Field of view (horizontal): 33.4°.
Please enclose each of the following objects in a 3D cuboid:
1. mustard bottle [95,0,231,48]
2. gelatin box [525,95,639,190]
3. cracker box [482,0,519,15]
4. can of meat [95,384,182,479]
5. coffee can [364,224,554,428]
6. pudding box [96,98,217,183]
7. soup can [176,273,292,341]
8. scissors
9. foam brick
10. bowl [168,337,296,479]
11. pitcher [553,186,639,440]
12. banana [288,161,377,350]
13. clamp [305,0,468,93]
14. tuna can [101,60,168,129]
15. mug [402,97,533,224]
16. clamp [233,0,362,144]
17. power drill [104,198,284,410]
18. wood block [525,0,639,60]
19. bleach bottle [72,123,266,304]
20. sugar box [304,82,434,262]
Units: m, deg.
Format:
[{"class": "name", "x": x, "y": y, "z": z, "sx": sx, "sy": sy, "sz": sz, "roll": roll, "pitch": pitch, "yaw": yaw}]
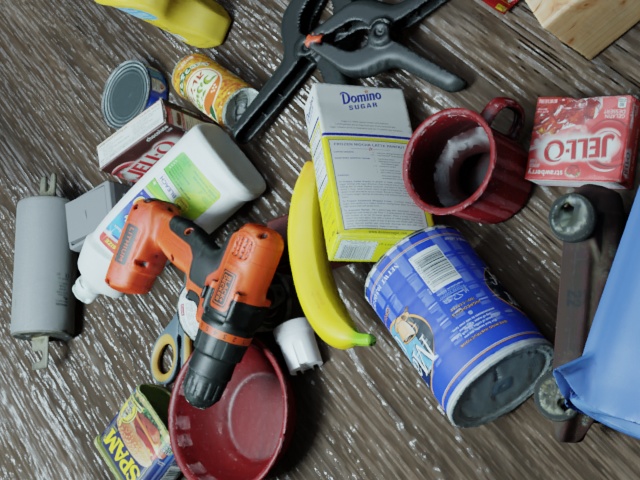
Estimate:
[{"class": "mustard bottle", "x": -0.194, "y": -0.270, "z": 1.178, "sx": 0.096, "sy": 0.191, "sz": 0.058, "roll": 30, "pitch": 99, "yaw": 40}, {"class": "gelatin box", "x": 0.221, "y": -0.082, "z": 0.892, "sx": 0.089, "sy": 0.030, "sz": 0.073, "roll": 6, "pitch": 83, "yaw": 41}, {"class": "cracker box", "x": 0.195, "y": -0.334, "z": 0.948, "sx": 0.214, "sy": 0.072, "sz": 0.164, "roll": -40, "pitch": 56, "yaw": 27}, {"class": "can of meat", "x": -0.182, "y": 0.216, "z": 1.141, "sx": 0.084, "sy": 0.057, "sz": 0.102, "roll": -53, "pitch": 53, "yaw": 14}, {"class": "coffee can", "x": 0.115, "y": 0.071, "z": 0.895, "sx": 0.103, "sy": 0.102, "sz": 0.140, "roll": -49, "pitch": 53, "yaw": 20}, {"class": "pudding box", "x": -0.180, "y": -0.105, "z": 1.194, "sx": 0.114, "sy": 0.089, "sz": 0.039, "roll": -33, "pitch": 60, "yaw": 29}, {"class": "soup can", "x": -0.088, "y": 0.067, "z": 1.090, "sx": 0.102, "sy": 0.068, "sz": 0.068, "roll": -14, "pitch": 71, "yaw": 38}, {"class": "scissors", "x": -0.158, "y": 0.073, "z": 1.181, "sx": 0.096, "sy": 0.016, "sz": 0.202, "roll": -24, "pitch": 65, "yaw": 33}, {"class": "foam brick", "x": -0.007, "y": 0.001, "z": 1.048, "sx": 0.078, "sy": 0.052, "sz": 0.051, "roll": -17, "pitch": 69, "yaw": 34}, {"class": "bowl", "x": -0.077, "y": 0.174, "z": 1.062, "sx": 0.162, "sy": 0.055, "sz": 0.162, "roll": -11, "pitch": 73, "yaw": 38}, {"class": "pitcher", "x": 0.276, "y": 0.029, "z": 0.745, "sx": 0.145, "sy": 0.149, "sz": 0.243, "roll": 12, "pitch": 81, "yaw": 40}, {"class": "banana", "x": 0.003, "y": 0.023, "z": 0.976, "sx": 0.070, "sy": 0.037, "sz": 0.198, "roll": -35, "pitch": 59, "yaw": 29}, {"class": "clamp", "x": 0.071, "y": -0.206, "z": 1.029, "sx": 0.172, "sy": 0.039, "sz": 0.120, "roll": 9, "pitch": 77, "yaw": 24}, {"class": "tuna can", "x": -0.222, "y": -0.171, "z": 1.282, "sx": 0.086, "sy": 0.033, "sz": 0.086, "roll": -11, "pitch": 73, "yaw": 38}, {"class": "mug", "x": 0.138, "y": -0.070, "z": 0.924, "sx": 0.093, "sy": 0.081, "sz": 0.117, "roll": 38, "pitch": 104, "yaw": 39}, {"class": "clamp", "x": -0.014, "y": -0.189, "z": 1.106, "sx": 0.165, "sy": 0.036, "sz": 0.210, "roll": -1, "pitch": 77, "yaw": 31}, {"class": "power drill", "x": -0.130, "y": 0.050, "z": 1.046, "sx": 0.188, "sy": 0.057, "sz": 0.184, "roll": 26, "pitch": 95, "yaw": 38}, {"class": "wood block", "x": 0.262, "y": -0.254, "z": 0.860, "sx": 0.206, "sy": 0.090, "sz": 0.091, "roll": -40, "pitch": 57, "yaw": 27}, {"class": "bleach bottle", "x": -0.178, "y": -0.011, "z": 1.164, "sx": 0.251, "sy": 0.068, "sz": 0.102, "roll": -43, "pitch": 81, "yaw": 22}, {"class": "sugar box", "x": 0.043, "y": -0.063, "z": 0.976, "sx": 0.048, "sy": 0.093, "sz": 0.176, "roll": 112, "pitch": 155, "yaw": -50}]
